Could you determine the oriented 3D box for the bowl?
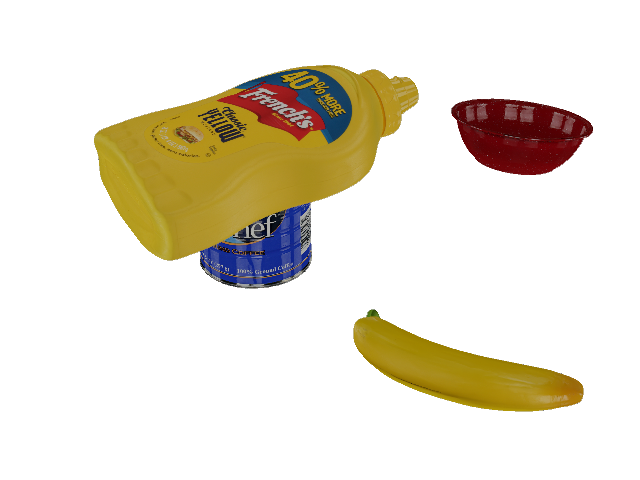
[{"bbox_3d":[0.227,-0.116,1.227,0.162,0.055,0.162,4,23,-2],"label":"bowl"}]

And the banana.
[{"bbox_3d":[0.092,0.088,0.787,0.198,0.037,0.069,20,37,38],"label":"banana"}]

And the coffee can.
[{"bbox_3d":[-0.058,-0.044,0.928,0.103,0.140,0.103,0,32,0],"label":"coffee can"}]

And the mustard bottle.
[{"bbox_3d":[-0.026,-0.057,0.618,0.191,0.058,0.096,-22,44,-23],"label":"mustard bottle"}]
